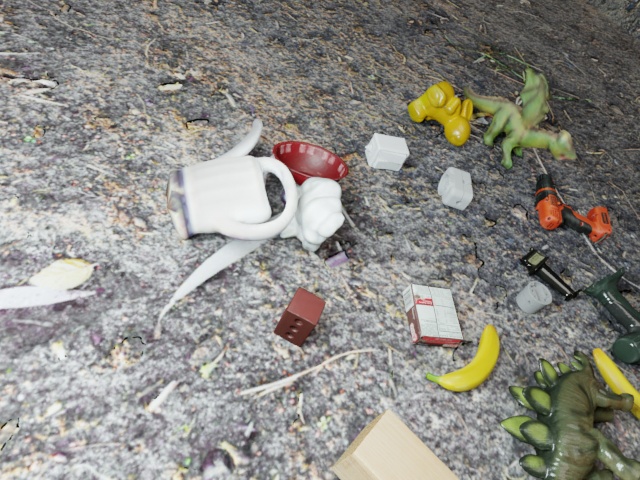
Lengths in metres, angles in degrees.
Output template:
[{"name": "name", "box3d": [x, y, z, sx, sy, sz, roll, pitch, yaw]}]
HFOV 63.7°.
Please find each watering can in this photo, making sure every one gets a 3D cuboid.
[{"name": "watering can", "box3d": [-0.166, -0.112, 0.937, 0.225, 0.101, 0.355, -11, 43, -11]}]

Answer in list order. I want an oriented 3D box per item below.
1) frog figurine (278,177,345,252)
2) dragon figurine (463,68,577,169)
[{"name": "frog figurine", "box3d": [0.003, -0.047, 0.934, 0.121, 0.160, 0.139, 32, 75, -38]}, {"name": "dragon figurine", "box3d": [0.533, -0.350, 1.382, 0.123, 0.237, 0.418, -11, 60, -26]}]
